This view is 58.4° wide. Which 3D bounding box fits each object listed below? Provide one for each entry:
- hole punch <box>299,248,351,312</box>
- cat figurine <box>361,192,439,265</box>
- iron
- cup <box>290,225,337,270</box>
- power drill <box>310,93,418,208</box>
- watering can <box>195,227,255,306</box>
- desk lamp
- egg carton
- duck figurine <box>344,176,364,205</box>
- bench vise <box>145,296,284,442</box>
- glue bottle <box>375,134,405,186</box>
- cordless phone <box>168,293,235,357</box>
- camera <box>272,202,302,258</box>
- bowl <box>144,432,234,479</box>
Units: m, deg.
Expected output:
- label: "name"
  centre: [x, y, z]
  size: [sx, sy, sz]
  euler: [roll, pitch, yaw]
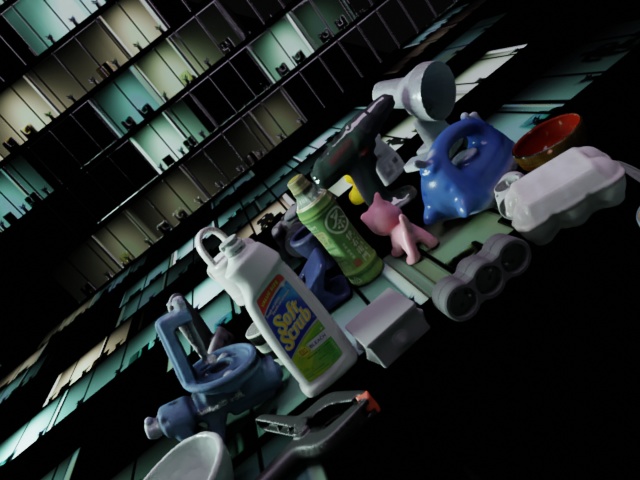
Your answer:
- label: "hole punch"
  centre: [-0.010, 0.080, 1.025]
  size: [0.101, 0.091, 0.108]
  euler: [-37, 18, 4]
- label: "cat figurine"
  centre: [0.126, -0.028, 0.980]
  size: [0.067, 0.118, 0.127]
  euler: [-42, 18, -10]
- label: "iron"
  centre: [0.250, -0.143, 0.981]
  size: [0.118, 0.142, 0.259]
  euler: [-14, 30, 52]
- label: "cup"
  centre: [0.011, 0.004, 1.166]
  size: [0.118, 0.095, 0.091]
  euler: [-42, 18, -10]
- label: "power drill"
  centre: [0.106, -0.155, 1.183]
  size: [0.229, 0.209, 0.075]
  euler: [-37, 18, 6]
- label: "watering can"
  centre: [-0.204, 0.046, 1.320]
  size: [0.172, 0.194, 0.101]
  euler: [-32, 19, 18]
- label: "desk lamp"
  centre: [0.216, -0.266, 1.233]
  size: [0.118, 0.214, 0.202]
  euler: [-47, 20, -26]
- label: "egg carton"
  centre: [0.321, -0.061, 0.759]
  size: [0.150, 0.069, 0.107]
  euler: [-33, 18, 17]
- label: "duck figurine"
  centre: [0.089, -0.141, 1.386]
  size: [0.077, 0.086, 0.104]
  euler: [-28, 20, 29]
- label: "bench vise"
  centre: [-0.186, 0.204, 0.851]
  size: [0.208, 0.220, 0.121]
  euler: [-46, 19, -23]
- label: "glue bottle"
  centre: [0.128, -0.214, 1.343]
  size: [0.078, 0.173, 0.037]
  euler: [-44, 19, -16]
- label: "cordless phone"
  centre: [-0.215, 0.189, 1.002]
  size: [0.094, 0.185, 0.147]
  euler: [-35, 18, 10]
- label: "camera"
  centre: [-0.055, -0.019, 1.342]
  size: [0.143, 0.101, 0.137]
  euler: [-29, 20, 27]
- label: "bowl"
  centre: [-0.167, 0.335, 0.732]
  size: [0.167, 0.075, 0.167]
  euler: [-34, 18, 13]
